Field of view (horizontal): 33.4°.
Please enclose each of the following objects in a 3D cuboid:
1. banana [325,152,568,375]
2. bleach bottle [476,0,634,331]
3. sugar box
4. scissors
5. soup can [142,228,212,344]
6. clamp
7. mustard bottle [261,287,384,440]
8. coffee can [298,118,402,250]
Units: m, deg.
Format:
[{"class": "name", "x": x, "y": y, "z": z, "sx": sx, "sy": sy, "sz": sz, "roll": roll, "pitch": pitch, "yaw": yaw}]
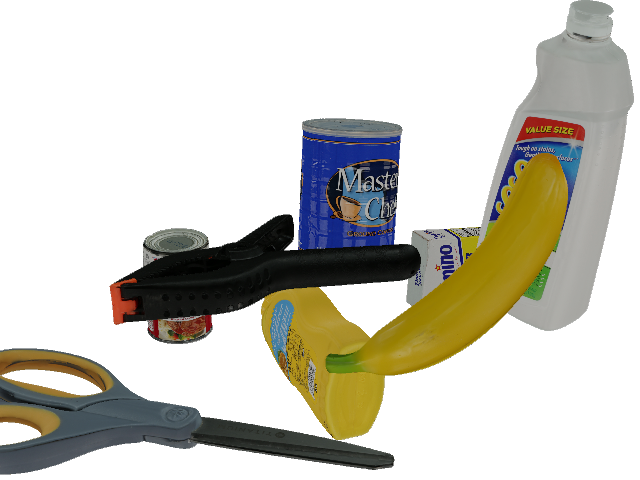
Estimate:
[{"class": "banana", "x": 0.089, "y": 0.016, "z": 0.609, "sx": 0.197, "sy": 0.037, "sz": 0.070, "roll": -40, "pitch": 44, "yaw": -20}, {"class": "bleach bottle", "x": 0.174, "y": -0.058, "z": 0.800, "sx": 0.067, "sy": 0.251, "sz": 0.103, "roll": -24, "pitch": 42, "yaw": -35}, {"class": "sugar box", "x": 0.192, "y": 0.032, "z": 1.277, "sx": 0.176, "sy": 0.093, "sz": 0.048, "roll": -5, "pitch": 20, "yaw": -24}, {"class": "scissors", "x": -0.079, "y": 0.087, "z": 0.459, "sx": 0.202, "sy": 0.016, "sz": 0.096, "roll": 14, "pitch": 27, "yaw": 26}, {"class": "soup can", "x": -0.147, "y": 0.046, "z": 1.101, "sx": 0.068, "sy": 0.102, "sz": 0.068, "roll": 0, "pitch": 22, "yaw": 0}, {"class": "clamp", "x": -0.045, "y": 0.022, "z": 0.748, "sx": 0.209, "sy": 0.036, "sz": 0.165, "roll": -17, "pitch": 19, "yaw": -41}, {"class": "mustard bottle", "x": -0.009, "y": 0.093, "z": 0.973, "sx": 0.058, "sy": 0.096, "sz": 0.192, "roll": -10, "pitch": 26, "yaw": -23}, {"class": "coffee can", "x": 0.029, "y": -0.051, "z": 1.104, "sx": 0.103, "sy": 0.140, "sz": 0.103, "roll": 2, "pitch": 13, "yaw": -1}]
